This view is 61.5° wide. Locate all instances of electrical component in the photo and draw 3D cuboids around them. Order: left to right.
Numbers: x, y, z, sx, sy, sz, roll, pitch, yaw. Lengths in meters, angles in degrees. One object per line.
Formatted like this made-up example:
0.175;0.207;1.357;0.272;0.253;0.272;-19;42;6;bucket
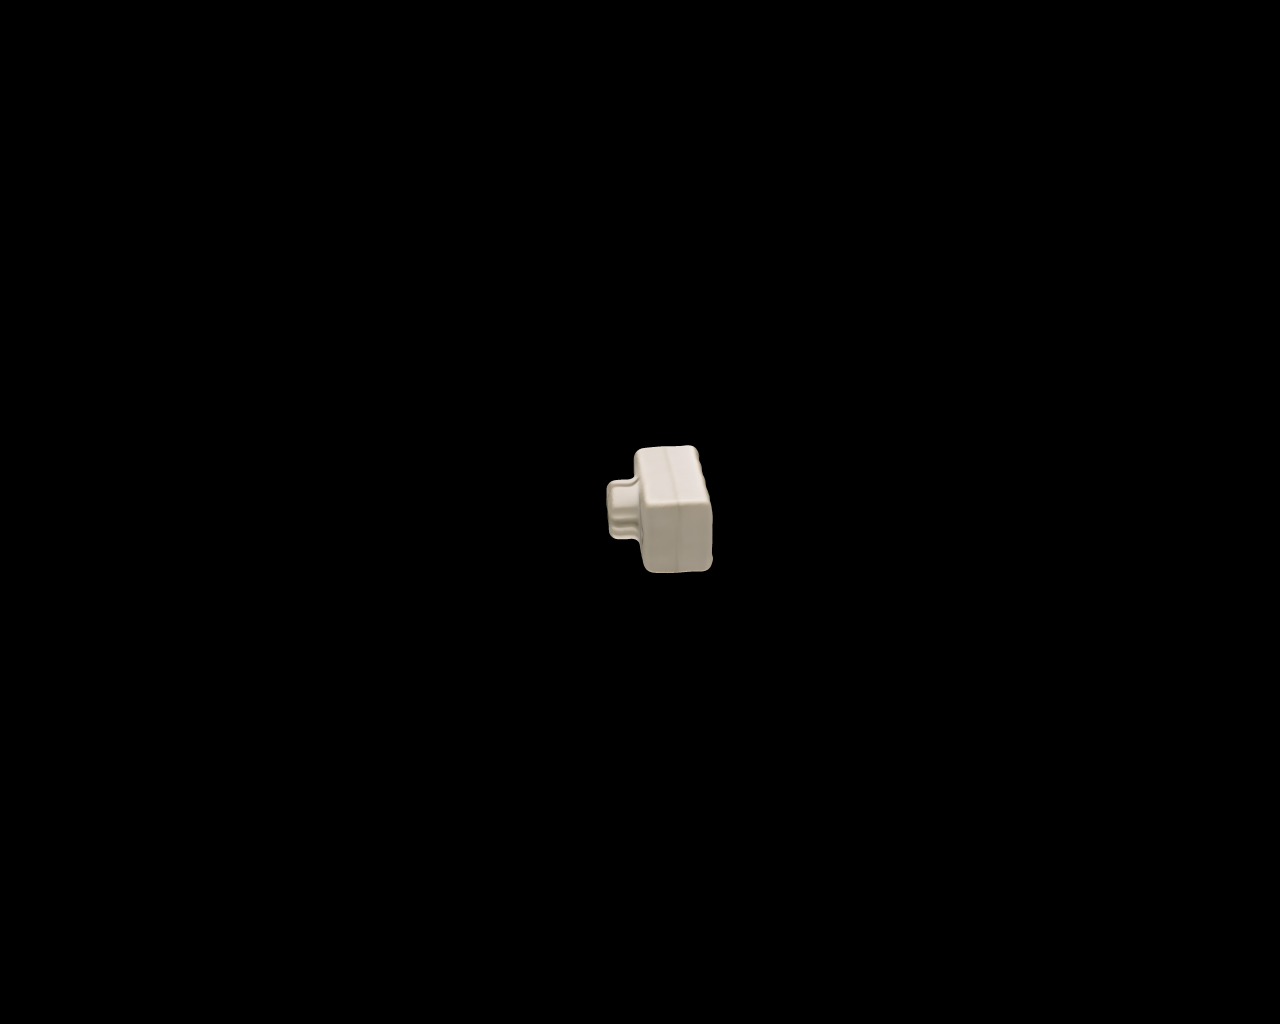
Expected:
0.001;-0.003;0.650;0.076;0.047;0.083;-2;27;-3;electrical component
